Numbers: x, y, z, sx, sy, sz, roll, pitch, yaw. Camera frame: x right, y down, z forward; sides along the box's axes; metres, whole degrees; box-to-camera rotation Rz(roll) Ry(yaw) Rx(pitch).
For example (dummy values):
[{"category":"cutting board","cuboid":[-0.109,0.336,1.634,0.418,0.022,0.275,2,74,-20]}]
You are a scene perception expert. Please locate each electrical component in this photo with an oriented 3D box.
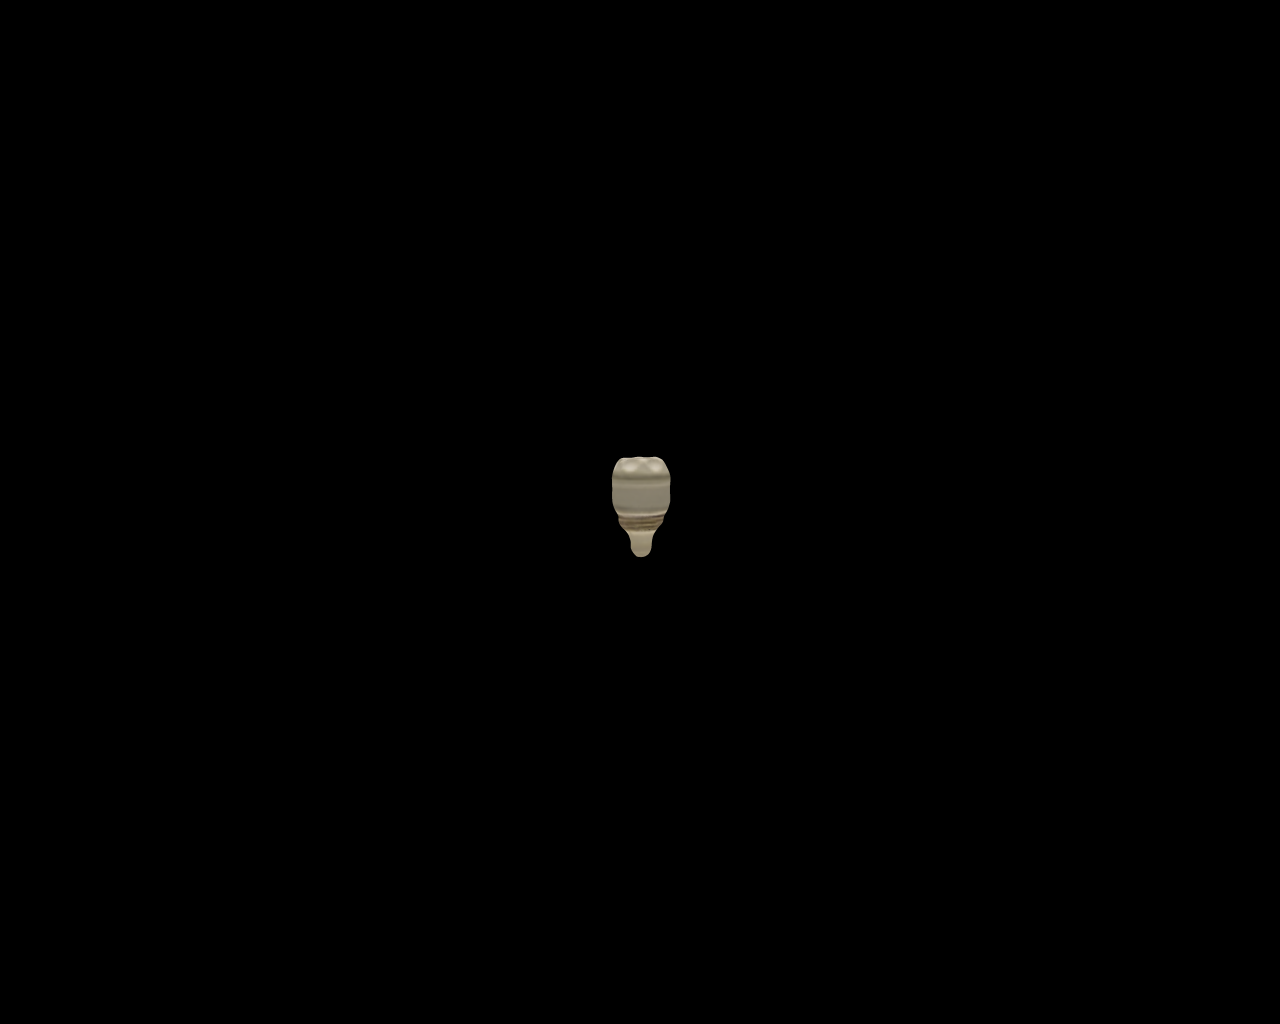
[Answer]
[{"category":"electrical component","cuboid":[0.001,-0.003,0.650,0.035,0.061,0.035,0,6,0]}]
